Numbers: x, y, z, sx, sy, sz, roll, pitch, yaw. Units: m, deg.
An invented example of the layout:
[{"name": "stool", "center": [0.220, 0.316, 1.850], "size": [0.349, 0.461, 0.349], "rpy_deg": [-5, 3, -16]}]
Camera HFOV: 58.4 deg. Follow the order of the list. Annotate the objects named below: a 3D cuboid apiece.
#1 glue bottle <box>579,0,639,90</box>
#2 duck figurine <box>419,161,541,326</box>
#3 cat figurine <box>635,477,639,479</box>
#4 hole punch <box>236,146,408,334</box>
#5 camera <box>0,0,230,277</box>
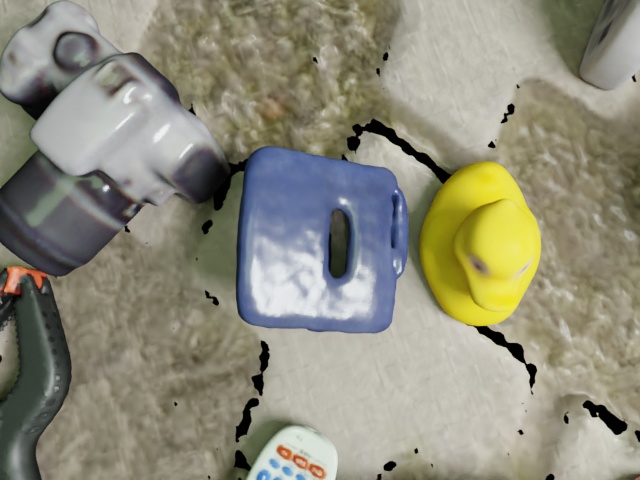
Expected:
[{"name": "glue bottle", "center": [0.203, -0.153, 0.321], "size": [0.037, 0.173, 0.078], "rpy_deg": [24, 83, 7]}, {"name": "duck figurine", "center": [0.102, -0.001, 0.346], "size": [0.077, 0.086, 0.104], "rpy_deg": [3, 81, 3]}, {"name": "cat figurine", "center": [0.232, 0.188, 0.293], "size": [0.127, 0.118, 0.067], "rpy_deg": [26, 83, 7]}, {"name": "hole punch", "center": [0.003, 0.001, 0.347], "size": [0.101, 0.091, 0.109], "rpy_deg": [2, 81, 3]}, {"name": "camera", "center": [-0.153, -0.057, 0.359], "size": [0.143, 0.101, 0.137], "rpy_deg": [42, 85, 8]}]
